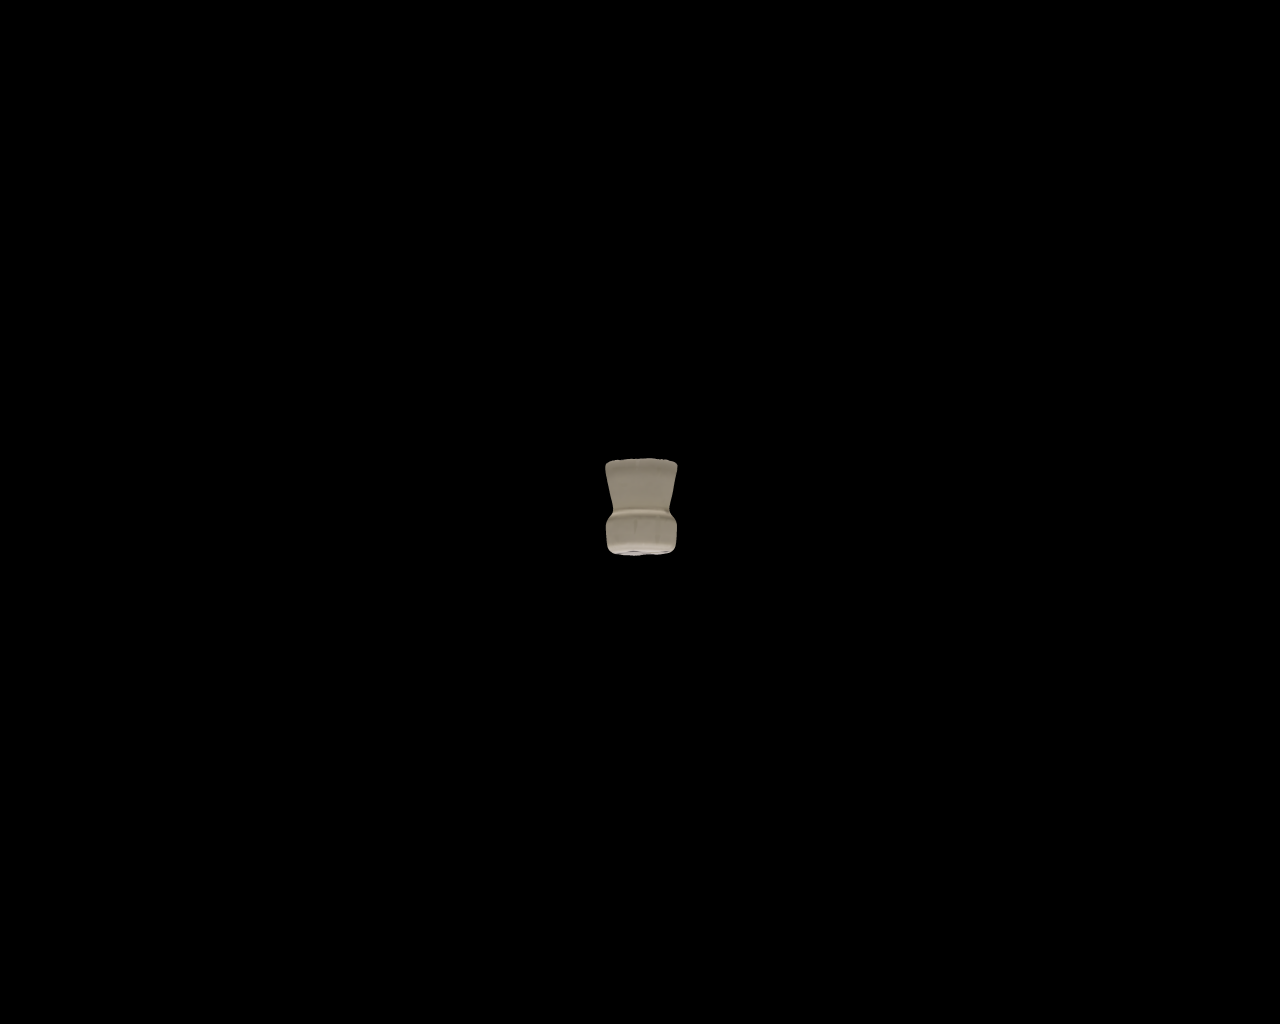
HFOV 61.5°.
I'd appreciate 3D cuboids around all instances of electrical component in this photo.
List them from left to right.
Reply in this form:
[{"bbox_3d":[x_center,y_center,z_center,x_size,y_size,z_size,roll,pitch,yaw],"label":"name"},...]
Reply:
[{"bbox_3d":[0.001,-0.003,0.650,0.045,0.055,0.045,0,-7,0],"label":"electrical component"}]
